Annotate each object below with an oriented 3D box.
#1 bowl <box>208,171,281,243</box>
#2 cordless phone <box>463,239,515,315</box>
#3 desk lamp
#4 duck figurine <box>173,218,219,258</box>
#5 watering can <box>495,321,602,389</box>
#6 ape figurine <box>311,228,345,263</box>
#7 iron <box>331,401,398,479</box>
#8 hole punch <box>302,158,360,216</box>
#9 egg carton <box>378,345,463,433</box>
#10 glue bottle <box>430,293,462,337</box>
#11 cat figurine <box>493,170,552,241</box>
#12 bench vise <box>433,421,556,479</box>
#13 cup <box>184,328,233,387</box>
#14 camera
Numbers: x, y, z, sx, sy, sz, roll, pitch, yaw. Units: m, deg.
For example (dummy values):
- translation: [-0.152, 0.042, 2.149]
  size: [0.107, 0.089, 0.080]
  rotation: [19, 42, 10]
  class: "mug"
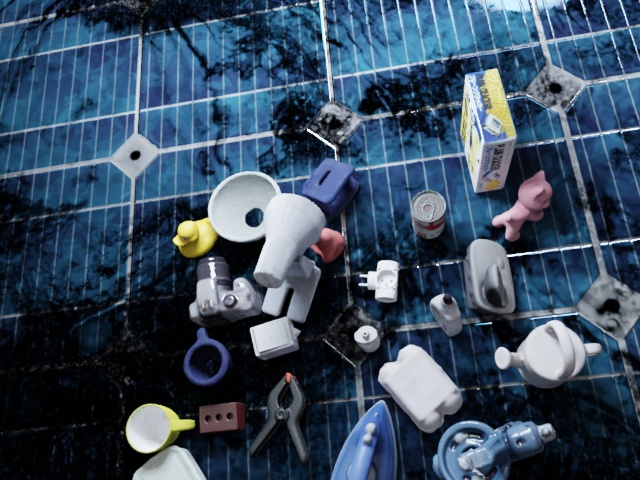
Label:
- translation: [-0.156, -0.062, 1.262]
  size: [0.167, 0.075, 0.167]
  rotation: [-3, 69, 9]
  class: "bowl"
- translation: [0.321, 0.057, 1.069]
  size: [0.094, 0.185, 0.147]
  rotation: [-8, 69, 8]
  class: "cordless phone"
- translation: [-0.061, 0.038, 1.132]
  size: [0.117, 0.214, 0.203]
  rotation: [12, 73, 15]
  class: "desk lamp"
- translation: [-0.276, -0.015, 1.261]
  size: [0.104, 0.086, 0.077]
  rotation: [-40, 68, -5]
  class: "duck figurine"
- translation: [0.398, 0.201, 0.996]
  size: [0.173, 0.194, 0.100]
  rotation: [-29, 67, -1]
  class: "watering can"
- translation: [0.011, 0.004, 1.197]
  size: [0.076, 0.092, 0.078]
  rotation: [-11, 68, 7]
  class: "ape figurine"
- translation: [0.075, 0.407, 1.009]
  size: [0.118, 0.142, 0.258]
  rotation: [10, 72, 14]
  class: "iron"
- translation: [0.018, -0.121, 1.242]
  size: [0.101, 0.091, 0.109]
  rotation: [31, 78, 20]
  class: "hole punch"
- translation: [0.189, 0.277, 1.075]
  size: [0.107, 0.069, 0.150]
  rotation: [-42, 68, -6]
  class: "egg carton"
- translation: [0.236, 0.128, 1.065]
  size: [0.037, 0.173, 0.078]
  rotation: [-30, 67, -1]
  class: "glue bottle"
- translation: [0.409, -0.072, 1.137]
  size: [0.128, 0.118, 0.067]
  rotation: [-42, 68, -6]
  class: "cat figurine"
- translation: [0.284, 0.341, 0.952]
  size: [0.207, 0.220, 0.121]
  rotation: [-37, 68, -4]
  class: "bench vise"
- translation: [-0.217, 0.240, 1.150]
  size: [0.091, 0.095, 0.117]
  rotation: [-18, 68, 4]
  class: "cup"
- translation: [-0.206, 0.100, 1.197]
  size: [0.143, 0.101, 0.137]
  rotation: [-14, 68, 6]
  class: "camera"
